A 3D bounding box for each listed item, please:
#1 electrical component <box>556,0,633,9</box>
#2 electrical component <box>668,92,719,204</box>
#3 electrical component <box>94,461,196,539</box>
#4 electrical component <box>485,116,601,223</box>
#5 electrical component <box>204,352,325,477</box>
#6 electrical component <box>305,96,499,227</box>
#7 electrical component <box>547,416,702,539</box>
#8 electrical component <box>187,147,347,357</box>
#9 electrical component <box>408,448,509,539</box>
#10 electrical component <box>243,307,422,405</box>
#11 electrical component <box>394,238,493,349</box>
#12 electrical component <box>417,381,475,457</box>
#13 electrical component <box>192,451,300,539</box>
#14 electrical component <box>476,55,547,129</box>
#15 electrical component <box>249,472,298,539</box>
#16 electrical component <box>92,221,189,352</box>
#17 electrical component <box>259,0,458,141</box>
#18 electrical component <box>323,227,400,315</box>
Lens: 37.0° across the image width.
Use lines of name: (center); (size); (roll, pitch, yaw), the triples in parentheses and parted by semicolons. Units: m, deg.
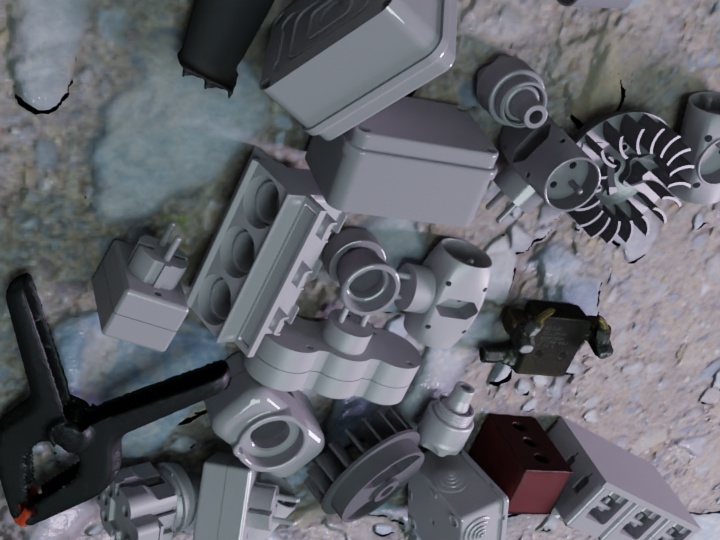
electrical component: (0.153, -0.214, 0.676); (0.064, 0.099, 0.099); (-7, 125, -9)
electrical component: (0.285, -0.097, 0.838); (0.079, 0.044, 0.077); (-8, 126, -16)
electrical component: (-0.166, 0.183, 0.844); (0.057, 0.078, 0.058); (-10, 123, -37)
electrical component: (0.123, -0.067, 0.775); (0.079, 0.077, 0.043); (-46, 127, 13)
electrical component: (-0.074, 0.116, 0.839); (0.054, 0.059, 0.095); (-39, 128, 8)
electrical component: (0.028, -0.078, 0.731); (0.113, 0.078, 0.057); (6, 123, -24)
electrical component: (0.232, 0.210, 1.001); (0.150, 0.089, 0.061); (29, 109, -34)
electrical component: (-0.064, -0.012, 0.749); (0.063, 0.079, 0.121); (0, 126, -48)
electrical component: (0.083, 0.211, 0.941); (0.048, 0.100, 0.099); (-19, 129, -24)
electrical component: (-0.013, 0.055, 0.824); (0.138, 0.052, 0.073); (11, 118, -27)
electrical component: (0.052, 0.016, 0.827); (0.079, 0.043, 0.077); (9, 119, -26)
electrical component: (0.077, 0.124, 0.912); (0.043, 0.043, 0.062); (11, 117, -27)
electrical component: (-0.087, 0.186, 0.855); (0.077, 0.047, 0.065); (9, 92, 5)
electrical component: (0.108, -0.119, 0.743); (0.043, 0.062, 0.043); (-10, 126, -14)
electrical component: (-0.095, 0.210, 0.906); (0.043, 0.043, 0.081); (33, 107, -35)
electrical component: (-0.142, 0.003, 0.730); (0.047, 0.065, 0.076); (21, 114, -31)
electrical component: (0.000, -0.140, 0.656); (0.113, 0.078, 0.057); (-27, 131, 34)
electrical component: (0.000, 0.000, 0.789); (0.045, 0.055, 0.045); (-10, 126, -14)
